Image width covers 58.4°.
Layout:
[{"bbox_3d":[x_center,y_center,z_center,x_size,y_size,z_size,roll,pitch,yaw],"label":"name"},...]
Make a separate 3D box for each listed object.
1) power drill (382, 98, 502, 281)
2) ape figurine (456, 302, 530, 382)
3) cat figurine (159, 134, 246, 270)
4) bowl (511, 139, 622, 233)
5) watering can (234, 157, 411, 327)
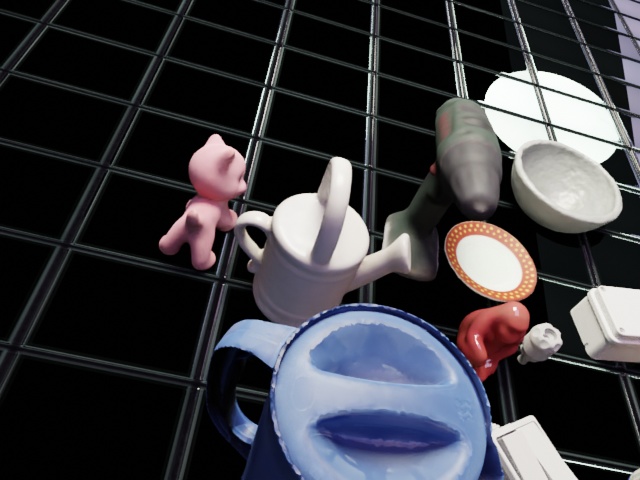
[{"bbox_3d":[0.142,-0.050,0.659,0.075,0.208,0.229,17,47,-6],"label":"power drill"},{"bbox_3d":[0.195,0.102,0.629,0.078,0.092,0.076,3,50,-18],"label":"ape figurine"},{"bbox_3d":[-0.121,-0.051,0.625,0.067,0.117,0.128,21,47,-2],"label":"cat figurine"},{"bbox_3d":[0.346,-0.067,0.840,0.168,0.074,0.167,10,48,-12],"label":"bowl"},{"bbox_3d":[0.005,0.000,0.576,0.173,0.194,0.100,-2,52,-21],"label":"watering can"}]
